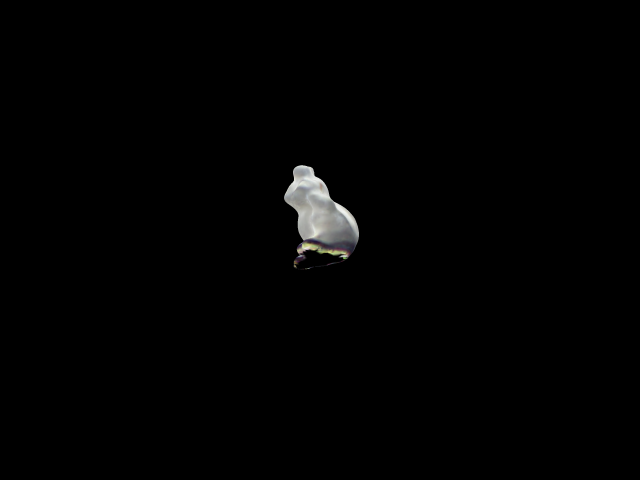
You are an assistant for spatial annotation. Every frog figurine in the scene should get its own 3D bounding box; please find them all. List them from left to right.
[{"bbox_3d":[0.003,-0.043,0.850,0.122,0.162,0.135,-4,-22,10],"label":"frog figurine"}]
